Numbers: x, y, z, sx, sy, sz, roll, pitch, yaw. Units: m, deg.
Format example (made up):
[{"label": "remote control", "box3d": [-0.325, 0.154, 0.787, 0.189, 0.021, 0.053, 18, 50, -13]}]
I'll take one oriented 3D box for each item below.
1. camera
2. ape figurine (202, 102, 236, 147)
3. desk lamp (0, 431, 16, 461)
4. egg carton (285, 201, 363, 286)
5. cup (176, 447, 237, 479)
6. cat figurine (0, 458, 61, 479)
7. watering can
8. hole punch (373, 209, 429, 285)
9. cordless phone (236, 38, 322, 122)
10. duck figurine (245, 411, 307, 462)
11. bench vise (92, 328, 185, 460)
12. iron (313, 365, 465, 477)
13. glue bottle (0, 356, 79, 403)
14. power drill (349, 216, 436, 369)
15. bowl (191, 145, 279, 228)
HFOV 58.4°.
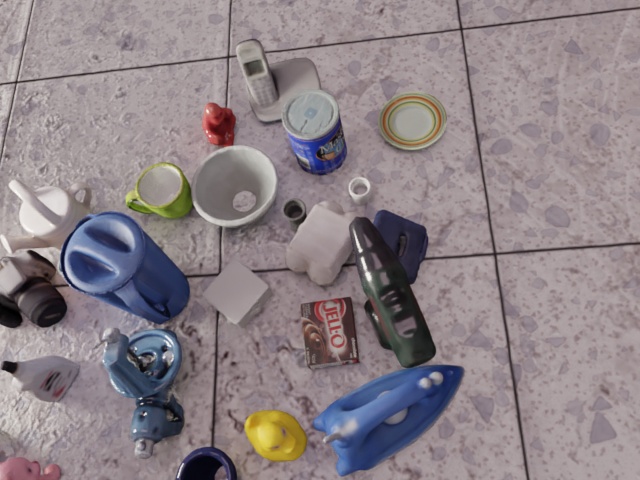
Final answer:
[{"label": "camera", "box3d": [-0.544, 0.105, 1.049, 0.136, 0.101, 0.143, 40, 79, 20]}, {"label": "ape figurine", "box3d": [-0.204, -0.237, 1.137, 0.076, 0.092, 0.078, 38, 78, 20]}, {"label": "desk lamp", "box3d": [-0.587, 0.331, 0.905, 0.117, 0.214, 0.203, 24, 74, 17]}, {"label": "egg carton", "box3d": [0.009, 0.004, 1.023, 0.107, 0.069, 0.150, 27, 75, 17]}, {"label": "cup", "box3d": [-0.174, 0.381, 0.888, 0.118, 0.095, 0.091, -43, 69, -9]}, {"label": "cat figurine", "box3d": [-0.468, 0.400, 0.912, 0.067, 0.118, 0.127, -31, 67, -4]}, {"label": "watering can", "box3d": [-0.499, -0.042, 1.049, 0.100, 0.194, 0.173, 18, 72, 15]}, {"label": "hole punch", "box3d": [0.133, 0.011, 0.989, 0.101, 0.091, 0.109, 13, 71, 13]}, {"label": "cordless phone", "box3d": [-0.079, -0.320, 1.100, 0.147, 0.185, 0.094, -17, 67, 2]}, {"label": "duck figurine", "box3d": [-0.076, 0.308, 0.906, 0.104, 0.086, 0.077, 23, 74, 16]}, {"label": "bench vise", "box3d": [-0.271, 0.223, 0.896, 0.121, 0.220, 0.207, -24, 67, -1]}, {"label": "iron", "box3d": [0.114, 0.250, 0.870, 0.258, 0.141, 0.118, -31, 67, -4]}, {"label": "glue bottle", "box3d": [-0.473, 0.224, 0.952, 0.037, 0.173, 0.078, 21, 73, 16]}, {"label": "power drill", "box3d": [0.107, 0.095, 0.896, 0.075, 0.209, 0.229, -24, 67, -1]}, {"label": "bowl", "box3d": [-0.153, -0.090, 1.081, 0.167, 0.075, 0.167, -3, 68, 8]}]
